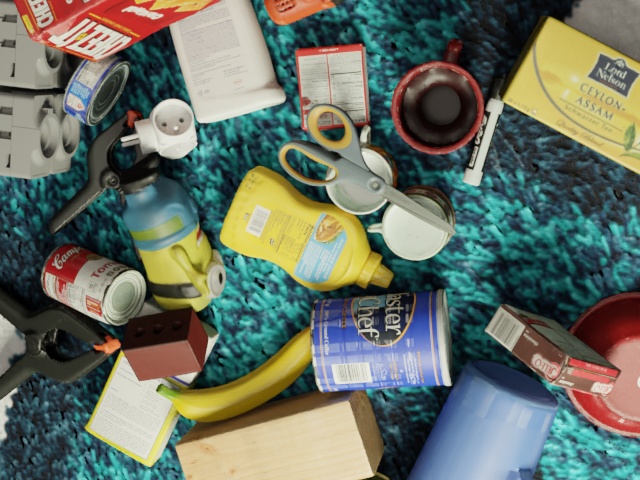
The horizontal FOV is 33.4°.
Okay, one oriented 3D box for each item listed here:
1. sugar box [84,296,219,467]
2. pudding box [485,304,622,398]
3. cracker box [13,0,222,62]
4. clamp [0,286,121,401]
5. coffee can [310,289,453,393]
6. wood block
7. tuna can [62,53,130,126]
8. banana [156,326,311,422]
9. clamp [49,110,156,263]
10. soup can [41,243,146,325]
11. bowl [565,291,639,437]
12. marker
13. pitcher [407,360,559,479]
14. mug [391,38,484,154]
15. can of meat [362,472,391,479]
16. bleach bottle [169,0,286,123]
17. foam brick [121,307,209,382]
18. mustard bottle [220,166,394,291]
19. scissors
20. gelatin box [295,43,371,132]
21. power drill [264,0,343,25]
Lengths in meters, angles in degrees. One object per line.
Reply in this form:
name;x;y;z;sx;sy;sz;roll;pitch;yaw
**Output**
sugar box;-0.195;0.164;1.240;0.093;0.048;0.176;28;100;6
pudding box;0.238;0.113;1.092;0.089;0.114;0.039;19;106;-37
cracker box;-0.170;-0.254;1.042;0.214;0.164;0.072;-24;87;10
clamp;-0.330;0.129;1.254;0.210;0.036;0.164;7;103;22
coffee can;0.068;0.109;1.143;0.140;0.102;0.103;-5;98;11
wood block;-0.043;0.232;1.195;0.206;0.090;0.090;-17;95;14
tuna can;-0.245;-0.169;1.174;0.034;0.086;0.086;31;104;3
banana;-0.081;0.160;1.203;0.197;0.037;0.069;-22;127;-3
clamp;-0.224;-0.059;1.213;0.120;0.039;0.171;25;101;-7
soup can;-0.255;0.050;1.204;0.102;0.068;0.068;20;103;32
bowl;0.335;0.138;1.120;0.162;0.055;0.162;2;100;12
marker;0.177;-0.117;1.129;0.020;0.020;0.121;18;102;8
pitcher;0.167;0.261;1.134;0.149;0.145;0.243;23;100;6
mug;0.127;-0.150;1.102;0.093;0.081;0.117;13;102;10
can of meat;0.038;0.312;1.187;0.057;0.102;0.084;20;105;8
bleach bottle;-0.117;-0.258;1.146;0.103;0.068;0.251;-14;94;12
foam brick;-0.169;0.115;1.169;0.078;0.053;0.051;-11;127;10
mustard bottle;-0.008;0.001;1.166;0.191;0.058;0.096;27;107;6
scissors;0.056;-0.078;1.106;0.202;0.016;0.096;17;102;9
gelatin box;0.015;-0.164;1.150;0.073;0.030;0.089;-4;98;11
power drill;0.003;-0.339;1.109;0.184;0.057;0.187;-20;94;14
